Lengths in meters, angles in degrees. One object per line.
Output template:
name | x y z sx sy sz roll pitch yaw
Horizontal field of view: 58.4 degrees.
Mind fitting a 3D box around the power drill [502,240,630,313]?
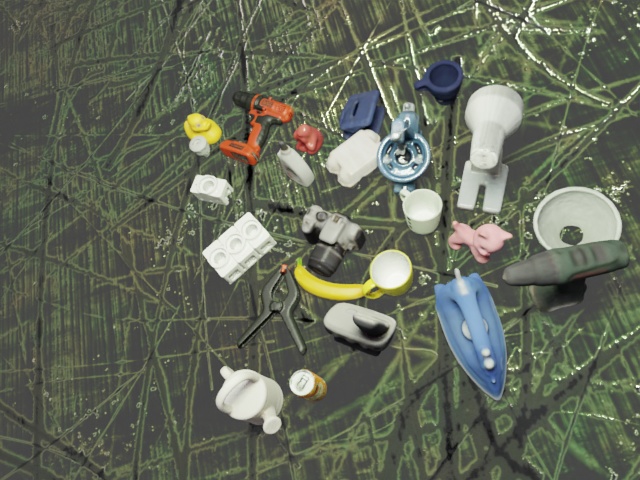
power drill | 0.460 0.071 1.098 0.229 0.209 0.075 -18 65 7

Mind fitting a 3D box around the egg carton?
egg carton | 0.093 -0.197 1.383 0.150 0.069 0.107 -38 64 -3

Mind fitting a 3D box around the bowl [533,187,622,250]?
bowl | 0.530 -0.022 1.193 0.167 0.075 0.167 -5 67 13

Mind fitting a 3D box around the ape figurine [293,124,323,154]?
ape figurine | -0.033 -0.258 1.429 0.076 0.092 0.077 -24 64 4

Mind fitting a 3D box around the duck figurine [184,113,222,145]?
duck figurine | -0.324 -0.306 1.529 0.104 0.086 0.077 18 74 21

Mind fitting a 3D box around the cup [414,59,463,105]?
cup | 0.289 -0.368 1.388 0.117 0.095 0.091 -15 65 8

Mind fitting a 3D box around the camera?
camera | 0.012 0.005 1.304 0.142 0.101 0.137 24 76 22

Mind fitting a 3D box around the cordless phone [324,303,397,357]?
cordless phone | 0.073 0.165 1.174 0.147 0.185 0.094 13 72 20

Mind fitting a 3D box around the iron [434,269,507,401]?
iron | 0.309 0.181 1.130 0.118 0.142 0.258 -19 65 7

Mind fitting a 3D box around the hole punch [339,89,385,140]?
hole punch | 0.099 -0.311 1.417 0.101 0.091 0.109 9 71 18

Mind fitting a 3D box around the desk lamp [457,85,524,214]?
desk lamp | 0.362 -0.192 1.230 0.117 0.214 0.203 9 71 18

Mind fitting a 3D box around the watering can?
watering can | -0.143 0.319 1.163 0.172 0.194 0.101 16 73 21

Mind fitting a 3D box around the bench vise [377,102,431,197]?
bench vise | 0.177 -0.229 1.290 0.121 0.220 0.207 -14 65 9

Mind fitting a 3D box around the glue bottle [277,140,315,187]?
glue bottle | -0.068 -0.190 1.365 0.078 0.173 0.037 30 78 24

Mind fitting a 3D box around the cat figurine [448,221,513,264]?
cat figurine | 0.337 -0.007 1.213 0.127 0.118 0.067 27 77 23
